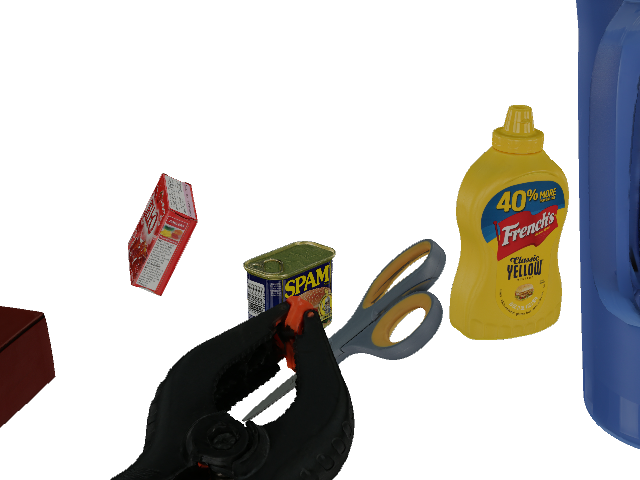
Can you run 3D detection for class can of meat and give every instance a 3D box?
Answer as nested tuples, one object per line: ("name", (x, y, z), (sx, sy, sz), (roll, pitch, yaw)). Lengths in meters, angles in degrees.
("can of meat", (-0.031, 0.057, 1.120), (0.058, 0.084, 0.101), (17, 27, 39))

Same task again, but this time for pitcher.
("pitcher", (0.184, -0.014, 0.529), (0.149, 0.243, 0.145), (-4, 19, -4))

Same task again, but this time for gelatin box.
("gelatin box", (-0.133, -0.007, 0.889), (0.030, 0.073, 0.089), (23, 17, -20))

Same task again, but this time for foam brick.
("foam brick", (-0.222, 0.085, 0.709), (0.053, 0.051, 0.078), (7, 29, 23))

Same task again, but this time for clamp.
("clamp", (-0.027, 0.090, 0.387), (0.120, 0.039, 0.171), (24, 49, 17))

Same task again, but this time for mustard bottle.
("mustard bottle", (0.158, -0.016, 0.878), (0.096, 0.192, 0.058), (-8, 22, -20))

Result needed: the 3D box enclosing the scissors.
("scissors", (0.017, 0.082, 0.731), (0.016, 0.202, 0.096), (36, 15, -25))
